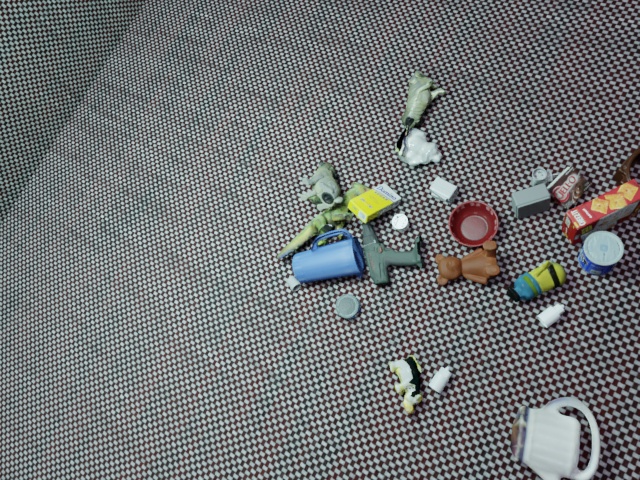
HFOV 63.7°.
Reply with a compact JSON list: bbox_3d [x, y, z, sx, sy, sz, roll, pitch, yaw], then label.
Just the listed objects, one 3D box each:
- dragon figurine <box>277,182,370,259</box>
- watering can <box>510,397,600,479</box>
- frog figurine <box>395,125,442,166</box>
[{"bbox_3d":[0.006,-0.096,1.917,0.409,0.120,0.249,-21,49,9],"label":"dragon figurine"},{"bbox_3d":[0.639,0.603,1.416,0.225,0.102,0.352,8,74,23],"label":"watering can"},{"bbox_3d":[0.361,-0.332,1.872,0.159,0.121,0.140,17,66,-13],"label":"frog figurine"}]
